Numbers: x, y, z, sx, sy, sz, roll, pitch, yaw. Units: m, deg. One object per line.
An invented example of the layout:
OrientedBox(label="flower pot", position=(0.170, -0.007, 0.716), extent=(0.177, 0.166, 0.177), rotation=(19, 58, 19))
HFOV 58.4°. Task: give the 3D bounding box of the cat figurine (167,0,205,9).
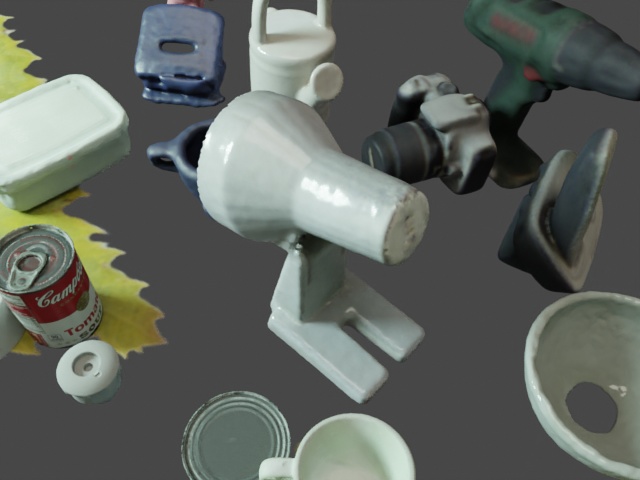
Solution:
OrientedBox(label="cat figurine", position=(-0.190, -0.376, 0.807), extent=(0.067, 0.118, 0.128), rotation=(7, 53, 1))

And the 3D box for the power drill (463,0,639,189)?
OrientedBox(label="power drill", position=(0.234, -0.160, 0.626), extent=(0.076, 0.208, 0.229), rotation=(-23, 59, -20))

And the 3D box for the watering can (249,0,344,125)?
OrientedBox(label="watering can", position=(-0.026, -0.217, 0.655), extent=(0.172, 0.194, 0.101), rotation=(38, 59, 21))

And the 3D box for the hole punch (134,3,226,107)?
OrientedBox(label="hole punch", position=(-0.171, -0.230, 0.717), extent=(0.108, 0.091, 0.101), rotation=(4, 53, -1))

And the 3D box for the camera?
OrientedBox(label="camera", position=(0.114, -0.122, 0.655), extent=(0.137, 0.101, 0.143), rotation=(-17, 57, -16))

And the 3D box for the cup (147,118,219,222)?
OrientedBox(label="cup", position=(-0.115, -0.064, 0.596), extent=(0.118, 0.095, 0.091), rotation=(1, 53, -4))

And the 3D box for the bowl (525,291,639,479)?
OrientedBox(label="bowl", position=(0.249, 0.132, 0.494), extent=(0.167, 0.075, 0.167), rotation=(2, 53, -3))

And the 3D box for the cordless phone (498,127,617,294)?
OrientedBox(label="cordless phone", position=(0.256, -0.050, 0.561), extent=(0.094, 0.185, 0.148), rotation=(23, 55, 12))

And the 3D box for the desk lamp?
OrientedBox(label="desk lamp", position=(0.004, 0.002, 0.483), extent=(0.202, 0.213, 0.118), rotation=(36, 59, 21))
